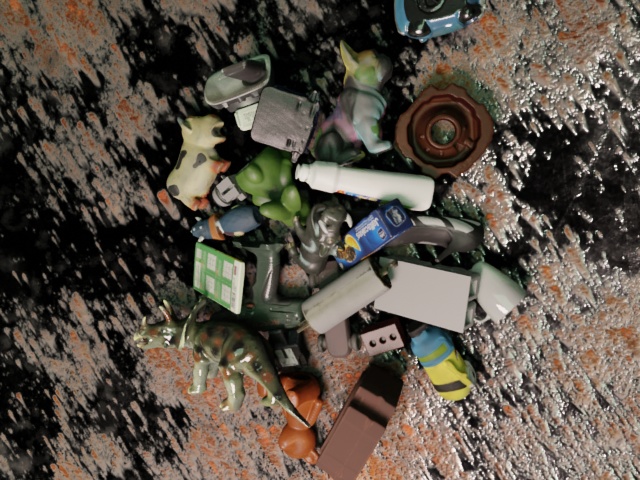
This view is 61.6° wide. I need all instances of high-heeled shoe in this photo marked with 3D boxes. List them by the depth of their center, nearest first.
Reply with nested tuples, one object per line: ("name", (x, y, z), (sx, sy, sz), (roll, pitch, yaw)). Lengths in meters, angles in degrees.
("high-heeled shoe", (0.193, -0.038, 1.058), (0.249, 0.145, 0.086), (32, 144, 29))

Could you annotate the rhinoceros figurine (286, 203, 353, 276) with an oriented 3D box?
("rhinoceros figurine", (-0.002, -0.003, 1.030), (0.112, 0.073, 0.190), (62, 148, 29))

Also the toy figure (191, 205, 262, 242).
("toy figure", (-0.199, -0.032, 1.139), (0.155, 0.064, 0.057), (-15, 132, 19))

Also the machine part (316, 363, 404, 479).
("machine part", (0.079, 0.358, 1.064), (0.087, 0.201, 0.201), (29, 104, 8))

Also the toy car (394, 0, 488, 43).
("toy car", (0.220, -0.418, 0.961), (0.162, 0.103, 0.109), (-4, 95, 24))

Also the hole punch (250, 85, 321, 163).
("hole punch", (-0.062, -0.232, 1.033), (0.116, 0.092, 0.142), (19, 107, -2))

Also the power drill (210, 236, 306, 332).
("power drill", (-0.140, 0.097, 1.134), (0.232, 0.086, 0.207), (2, 95, 20))

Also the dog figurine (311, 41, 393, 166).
("dog figurine", (0.057, -0.259, 1.025), (0.192, 0.108, 0.219), (-15, 91, 17))

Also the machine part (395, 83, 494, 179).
("machine part", (0.234, -0.204, 1.017), (0.179, 0.056, 0.179), (2, 99, 11))

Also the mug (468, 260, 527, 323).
("mug", (0.322, 0.099, 1.039), (0.109, 0.081, 0.107), (-46, 76, 20))

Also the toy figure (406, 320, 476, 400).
("toy figure", (0.238, 0.237, 1.074), (0.089, 0.082, 0.180), (-36, 98, 34))

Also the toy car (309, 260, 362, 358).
("toy car", (0.032, 0.143, 1.115), (0.089, 0.053, 0.202), (-9, 88, 21))

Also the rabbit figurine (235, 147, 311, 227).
("rabbit figurine", (-0.073, -0.096, 1.067), (0.121, 0.159, 0.170), (-41, 104, 6))

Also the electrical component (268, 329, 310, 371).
("electrical component", (-0.074, 0.220, 1.132), (0.075, 0.048, 0.119), (-15, 122, 15))

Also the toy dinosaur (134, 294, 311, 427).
("toy dinosaur", (-0.178, 0.223, 1.071), (0.405, 0.131, 0.192), (8, 105, 28))

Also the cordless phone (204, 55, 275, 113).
("cordless phone", (-0.168, -0.301, 1.024), (0.147, 0.184, 0.088), (-16, 99, 14))

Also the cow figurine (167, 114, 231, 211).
("cow figurine", (-0.257, -0.172, 1.119), (0.127, 0.085, 0.194), (31, 105, 0))

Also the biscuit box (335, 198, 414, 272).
("biscuit box", (0.092, -0.005, 1.012), (0.059, 0.063, 0.202), (60, 149, 8))

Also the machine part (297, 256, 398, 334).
("machine part", (0.050, 0.107, 1.041), (0.243, 0.079, 0.079), (-37, 90, 16))

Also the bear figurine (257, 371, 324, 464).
("bear figurine", (-0.062, 0.385, 1.143), (0.120, 0.132, 0.195), (14, 99, 38))
